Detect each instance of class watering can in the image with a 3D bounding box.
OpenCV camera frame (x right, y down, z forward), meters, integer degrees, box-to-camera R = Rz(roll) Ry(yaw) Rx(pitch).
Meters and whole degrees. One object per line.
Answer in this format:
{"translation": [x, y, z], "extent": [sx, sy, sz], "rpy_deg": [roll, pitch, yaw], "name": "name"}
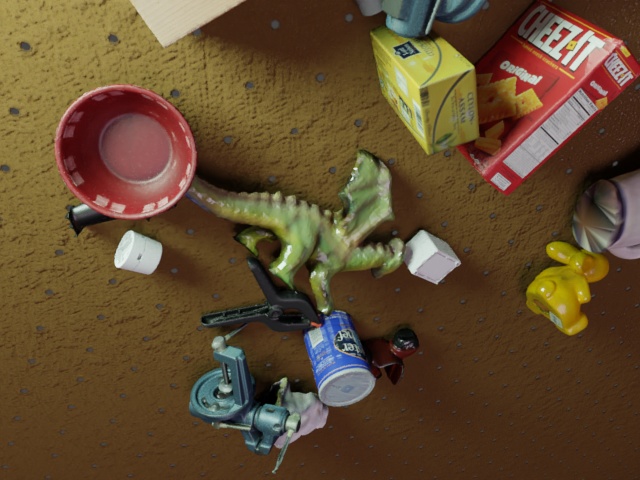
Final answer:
{"translation": [0.577, -0.088, 0.902], "extent": [0.225, 0.106, 0.339], "rpy_deg": [-11, 132, -8], "name": "watering can"}

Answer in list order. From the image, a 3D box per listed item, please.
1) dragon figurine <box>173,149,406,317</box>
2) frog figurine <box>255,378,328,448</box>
{"translation": [0.002, -0.039, 0.781], "extent": [0.243, 0.124, 0.403], "rpy_deg": [-46, 127, -3], "name": "dragon figurine"}
{"translation": [-0.051, 0.376, 1.075], "extent": [0.158, 0.124, 0.137], "rpy_deg": [38, 91, -26], "name": "frog figurine"}
